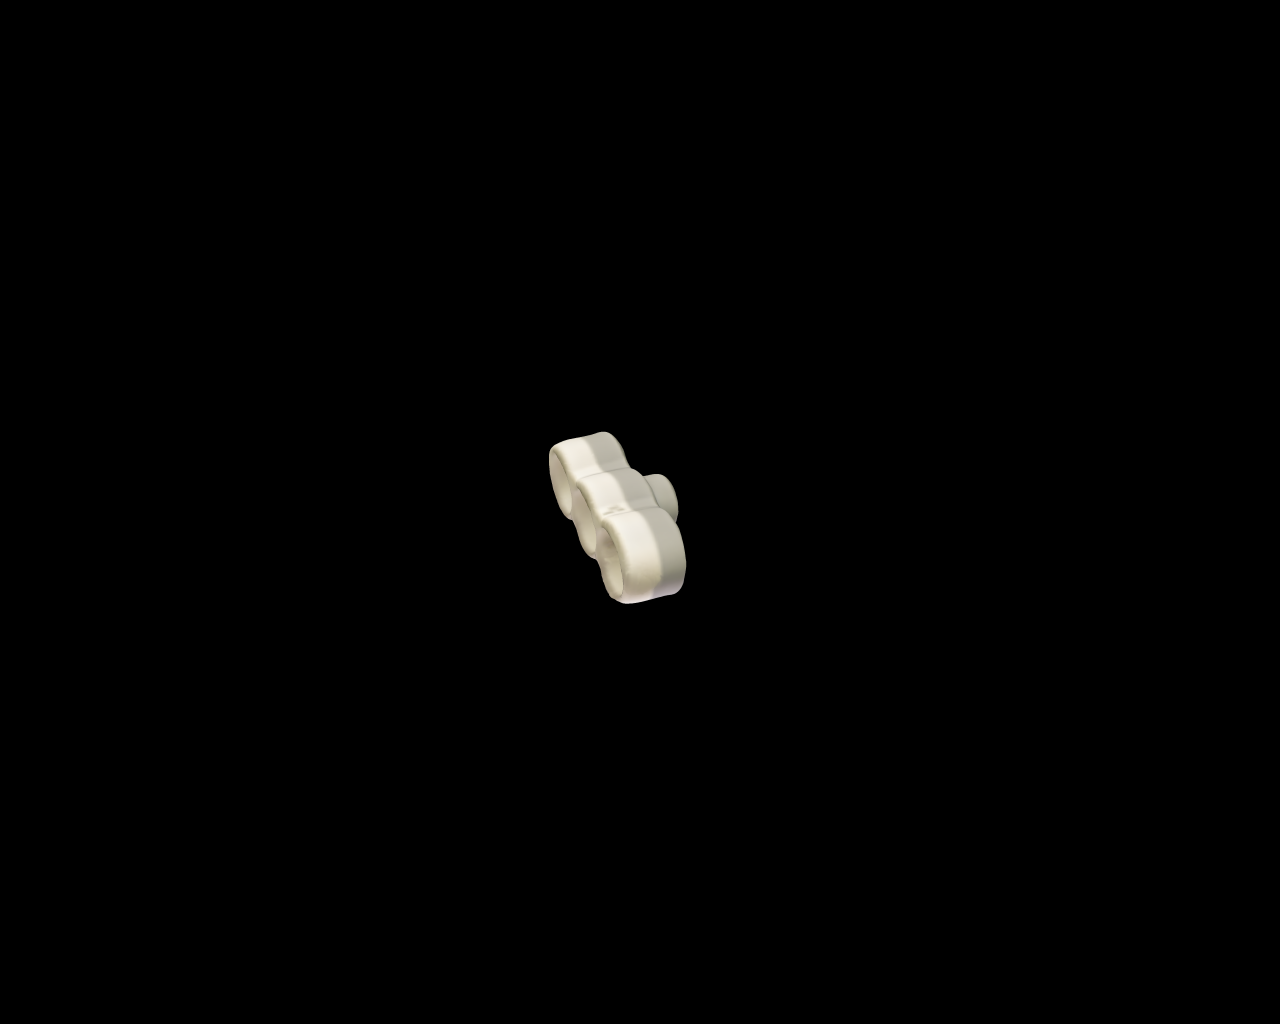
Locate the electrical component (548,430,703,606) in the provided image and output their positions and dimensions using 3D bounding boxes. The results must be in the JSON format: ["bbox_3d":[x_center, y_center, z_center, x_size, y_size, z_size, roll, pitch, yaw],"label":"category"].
[{"bbox_3d":[0.001,-0.003,0.650,0.074,0.052,0.138,-13,38,-18],"label":"electrical component"}]
